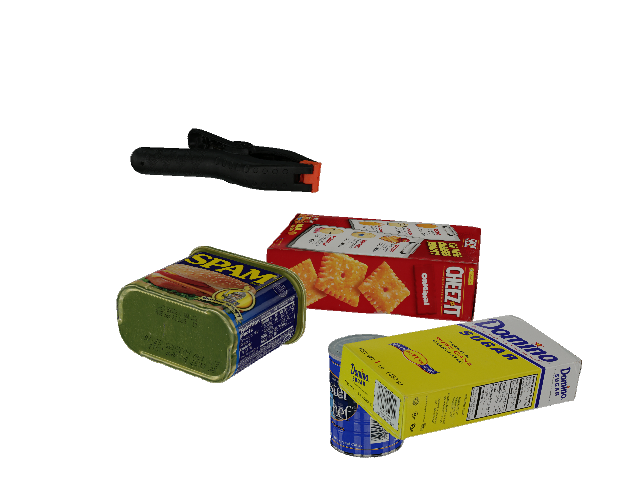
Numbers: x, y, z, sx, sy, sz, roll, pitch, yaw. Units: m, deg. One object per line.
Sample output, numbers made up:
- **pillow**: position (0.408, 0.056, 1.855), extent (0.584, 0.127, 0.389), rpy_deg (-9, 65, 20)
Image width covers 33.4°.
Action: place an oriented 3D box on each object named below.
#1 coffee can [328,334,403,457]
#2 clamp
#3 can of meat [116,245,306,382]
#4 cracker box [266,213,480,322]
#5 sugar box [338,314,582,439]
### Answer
- **coffee can**: position (0.063, 0.211, 1.463), extent (0.103, 0.140, 0.103), rpy_deg (-1, 15, 0)
- **clamp**: position (-0.086, -0.071, 0.987), extent (0.172, 0.039, 0.120), rpy_deg (13, 26, 29)
- **can of meat**: position (-0.074, 0.049, 0.720), extent (0.102, 0.057, 0.083), rpy_deg (15, 24, 28)
- **cracker box**: position (0.061, 0.027, 1.143), extent (0.214, 0.072, 0.164), rpy_deg (5, 15, 9)
- **sugar box**: position (0.113, 0.106, 0.863), extent (0.175, 0.048, 0.093), rpy_deg (-10, 27, -28)
